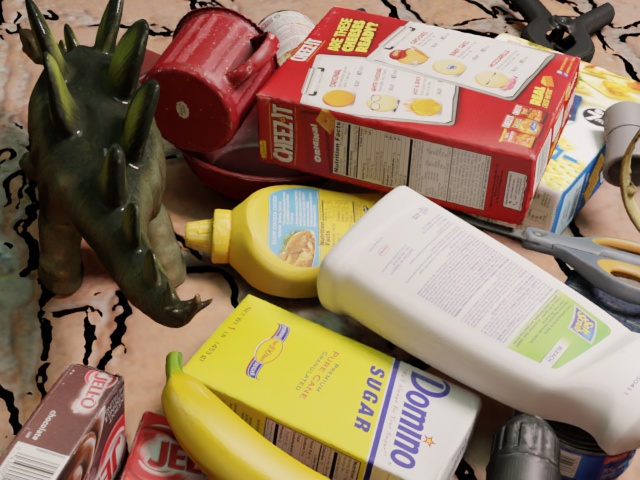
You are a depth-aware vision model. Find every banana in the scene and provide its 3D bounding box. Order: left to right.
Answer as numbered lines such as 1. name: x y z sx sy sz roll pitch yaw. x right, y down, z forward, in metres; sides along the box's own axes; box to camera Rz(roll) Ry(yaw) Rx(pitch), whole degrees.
1. banana: -0.020 0.132 0.610 0.198 0.037 0.069 36 36 5

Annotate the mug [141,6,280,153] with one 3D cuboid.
1. mug: -0.079 -0.125 0.826 0.117 0.093 0.081 -18 31 36

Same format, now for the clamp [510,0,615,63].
1. clamp: 0.247 -0.227 1.149 0.120 0.039 0.171 16 39 14

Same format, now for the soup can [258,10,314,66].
1. soup can: -0.023 -0.164 1.003 0.068 0.068 0.102 -5 39 -15

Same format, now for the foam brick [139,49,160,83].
1. foam brick: -0.176 -0.134 0.952 0.051 0.053 0.078 26 40 21

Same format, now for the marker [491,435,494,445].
1. marker: 0.143 0.163 0.656 0.020 0.020 0.121 -13 42 -23

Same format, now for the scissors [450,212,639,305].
1. scissors: 0.163 0.010 0.756 0.201 0.016 0.096 10 24 -3

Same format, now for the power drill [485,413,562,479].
1. power drill: 0.171 0.191 0.576 0.188 0.057 0.184 11 53 7

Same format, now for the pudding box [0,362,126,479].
1. pudding box: -0.145 0.137 0.586 0.039 0.090 0.113 16 39 12

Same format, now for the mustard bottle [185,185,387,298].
1. mustard bottle: -0.005 0.001 0.803 0.191 0.058 0.096 4 50 -5

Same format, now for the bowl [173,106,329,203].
1. bowl: -0.049 -0.076 0.897 0.162 0.055 0.162 4 39 -3

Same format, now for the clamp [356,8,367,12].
1. clamp: 0.092 -0.155 1.035 0.164 0.036 0.209 13 40 5

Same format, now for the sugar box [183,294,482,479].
1. sugar box: 0.007 0.106 0.686 0.176 0.048 0.093 20 40 17

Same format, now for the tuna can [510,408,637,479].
1. tuna can: 0.170 0.118 0.705 0.086 0.034 0.086 4 38 -4

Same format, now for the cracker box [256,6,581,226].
1. cracker box: 0.079 -0.102 0.835 0.214 0.072 0.164 15 40 17

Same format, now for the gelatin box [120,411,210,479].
1. gelatin box: -0.072 0.146 0.620 0.089 0.030 0.073 20 37 -7

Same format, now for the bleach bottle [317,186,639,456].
1. bleach bottle: 0.124 0.065 0.684 0.251 0.068 0.102 34 64 25
